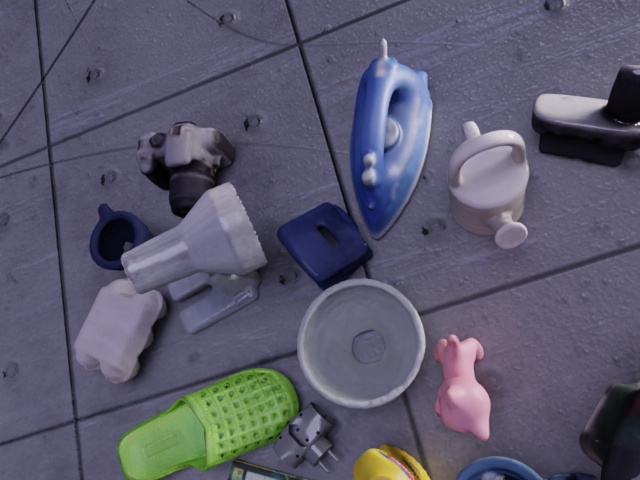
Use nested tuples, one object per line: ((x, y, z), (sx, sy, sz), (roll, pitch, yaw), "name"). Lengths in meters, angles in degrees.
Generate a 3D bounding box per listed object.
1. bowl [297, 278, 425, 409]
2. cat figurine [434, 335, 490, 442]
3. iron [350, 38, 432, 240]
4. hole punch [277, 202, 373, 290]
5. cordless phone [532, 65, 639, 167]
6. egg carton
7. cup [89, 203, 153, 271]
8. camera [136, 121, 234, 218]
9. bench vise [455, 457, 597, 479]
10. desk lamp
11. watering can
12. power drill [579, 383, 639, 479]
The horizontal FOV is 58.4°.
((0.059, 0.139, 0.761), (0.167, 0.075, 0.167), (-5, 73, 15), "bowl")
((0.170, 0.177, 0.694), (0.067, 0.118, 0.128), (-8, 71, 14), "cat figurine")
((0.086, -0.142, 0.802), (0.118, 0.142, 0.258), (4, 75, 17), "iron")
((0.007, 0.003, 0.808), (0.101, 0.091, 0.108), (-42, 67, 1), "hole punch")
((0.345, -0.174, 0.714), (0.147, 0.185, 0.094), (11, 77, 19), "cordless phone")
((-0.301, 0.135, 0.868), (0.107, 0.069, 0.150), (18, 79, 20), "egg carton")
((-0.299, 0.001, 0.895), (0.091, 0.095, 0.117), (-35, 67, 4), "cup")
((-0.219, -0.107, 0.902), (0.143, 0.101, 0.137), (-5, 72, 15), "camera")
((0.223, 0.277, 0.593), (0.207, 0.220, 0.121), (-25, 68, 8), "bench vise")
((-0.155, 0.032, 0.780), (0.203, 0.214, 0.117), (-31, 68, 5), "desk lamp")
((0.213, -0.074, 0.716), (0.101, 0.194, 0.172), (-38, 67, 2), "watering can")
((0.332, 0.203, 0.590), (0.075, 0.209, 0.230), (30, 84, 22), "power drill")
